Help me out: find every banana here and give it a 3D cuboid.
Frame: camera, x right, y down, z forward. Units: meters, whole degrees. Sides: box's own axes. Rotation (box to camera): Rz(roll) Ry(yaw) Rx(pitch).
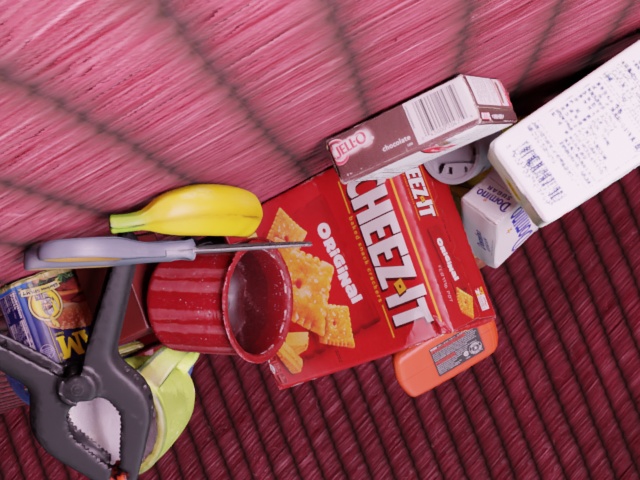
[{"bbox_3d":[-0.078,-0.021,0.776,0.070,0.037,0.197,2,180,17],"label":"banana"}]

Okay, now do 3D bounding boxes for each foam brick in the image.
[{"bbox_3d":[-0.152,0.040,0.854,0.053,0.078,0.051,-24,173,30],"label":"foam brick"}]

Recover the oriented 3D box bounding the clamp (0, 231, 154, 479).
[{"bbox_3d":[-0.194,0.104,0.807,0.164,0.210,0.036,-14,-159,-5],"label":"clamp"}]

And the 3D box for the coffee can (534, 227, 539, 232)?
[{"bbox_3d":[0.175,-0.034,1.268,0.140,0.103,0.103,-21,175,-2],"label":"coffee can"}]

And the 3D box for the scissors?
[{"bbox_3d":[-0.104,0.006,0.728,0.201,0.016,0.096,-5,175,-2],"label":"scissors"}]

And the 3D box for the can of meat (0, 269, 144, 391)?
[{"bbox_3d":[-0.206,0.067,0.878,0.101,0.084,0.058,-16,172,-46],"label":"can of meat"}]

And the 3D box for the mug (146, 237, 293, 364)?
[{"bbox_3d":[-0.074,0.039,0.829,0.082,0.093,0.117,-1,-137,31],"label":"mug"}]

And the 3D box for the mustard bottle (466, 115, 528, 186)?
[{"bbox_3d":[0.218,-0.093,1.060,0.096,0.058,0.191,-27,172,33],"label":"mustard bottle"}]

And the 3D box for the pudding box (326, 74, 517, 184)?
[{"bbox_3d":[0.073,-0.077,0.757,0.114,0.039,0.089,-22,177,27],"label":"pudding box"}]

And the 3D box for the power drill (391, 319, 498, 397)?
[{"bbox_3d":[0.071,0.071,1.034,0.184,0.057,0.188,-30,-146,-5],"label":"power drill"}]

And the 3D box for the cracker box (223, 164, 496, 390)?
[{"bbox_3d":[0.024,0.025,0.922,0.214,0.164,0.071,-24,173,42],"label":"cracker box"}]

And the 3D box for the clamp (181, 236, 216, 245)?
[{"bbox_3d":[-0.169,0.036,0.976,0.171,0.039,0.120,-20,171,13],"label":"clamp"}]

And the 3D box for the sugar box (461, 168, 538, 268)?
[{"bbox_3d":[0.195,-0.061,0.912,0.176,0.048,0.093,-46,157,-13],"label":"sugar box"}]

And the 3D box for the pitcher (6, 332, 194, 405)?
[{"bbox_3d":[-0.223,0.110,1.124,0.145,0.149,0.242,-5,175,11],"label":"pitcher"}]

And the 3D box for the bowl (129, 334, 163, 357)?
[{"bbox_3d":[-0.120,0.071,1.039,0.162,0.055,0.162,-19,172,-3],"label":"bowl"}]
